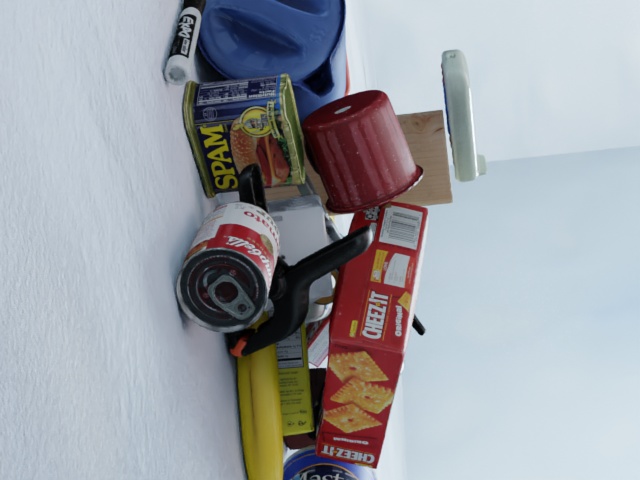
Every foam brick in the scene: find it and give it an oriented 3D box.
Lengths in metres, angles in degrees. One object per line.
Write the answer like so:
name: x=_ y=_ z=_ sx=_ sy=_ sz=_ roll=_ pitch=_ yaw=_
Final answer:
foam brick: x=-0.013 y=0.187 z=1.180 sx=0.051 sy=0.053 sz=0.078 roll=75 pitch=13 yaw=-54

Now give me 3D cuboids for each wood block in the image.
wood block: x=0.027 y=-0.072 z=1.079 sx=0.090 sy=0.206 sz=0.091 roll=-1 pitch=85 yaw=-82

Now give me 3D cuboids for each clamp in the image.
clamp: x=-0.028 y=0.031 z=0.894 sx=0.039 sy=0.120 sz=0.172 roll=-39 pitch=149 yaw=-56

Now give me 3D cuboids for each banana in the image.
banana: x=-0.052 y=0.145 z=0.966 sx=0.069 sy=0.037 sz=0.198 roll=58 pitch=28 yaw=-77

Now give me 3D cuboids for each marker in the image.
marker: x=-0.106 y=-0.163 z=0.849 sx=0.121 sy=0.020 sz=0.020 roll=-87 pitch=169 yaw=-49

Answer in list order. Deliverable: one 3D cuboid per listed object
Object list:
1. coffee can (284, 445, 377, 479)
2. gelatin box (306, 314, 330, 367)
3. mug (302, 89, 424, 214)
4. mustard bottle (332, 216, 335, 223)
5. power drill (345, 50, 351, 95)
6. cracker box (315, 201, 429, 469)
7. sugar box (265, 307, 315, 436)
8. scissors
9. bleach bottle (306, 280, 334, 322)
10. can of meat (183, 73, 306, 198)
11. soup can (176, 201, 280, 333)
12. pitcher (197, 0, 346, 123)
coffee can: x=0.004 y=0.284 z=1.041 sx=0.140 sy=0.103 sz=0.103 roll=-83 pitch=165 yaw=-59
gelatin box: x=0.011 y=0.106 z=1.347 sx=0.089 sy=0.030 sz=0.073 roll=-55 pitch=-169 yaw=24
mug: x=0.027 y=-0.081 z=0.948 sx=0.117 sy=0.093 sz=0.081 roll=6 pitch=-55 yaw=53
mustard bottle: x=-0.008 y=-0.058 z=1.389 sx=0.096 sy=0.058 sz=0.191 roll=68 pitch=17 yaw=-65
power drill: x=-0.006 y=-0.263 z=1.432 sx=0.188 sy=0.057 sz=0.184 roll=-116 pitch=-164 yaw=-74
cracker box: x=0.044 y=0.090 z=0.999 sx=0.214 sy=0.072 sz=0.164 roll=97 pitch=5 yaw=-52
sugar box: x=-0.036 y=0.101 z=1.046 sx=0.093 sy=0.048 sz=0.176 roll=128 pitch=-45 yaw=-81
scissors: x=-0.007 y=0.001 z=1.050 sx=0.201 sy=0.096 sz=0.016 roll=44 pitch=22 yaw=-37
bleach bottle: x=-0.014 y=0.044 z=1.241 sx=0.250 sy=0.068 sz=0.102 roll=30 pitch=63 yaw=-83
can of meat: x=-0.060 y=-0.088 z=0.893 sx=0.057 sy=0.084 sz=0.102 roll=-88 pitch=170 yaw=-46
soup can: x=-0.068 y=0.018 z=0.819 sx=0.102 sy=0.068 sz=0.068 roll=-79 pitch=162 yaw=-67
pitcher: x=-0.040 y=-0.189 z=1.022 sx=0.243 sy=0.145 sz=0.149 roll=59 pitch=38 yaw=-82
